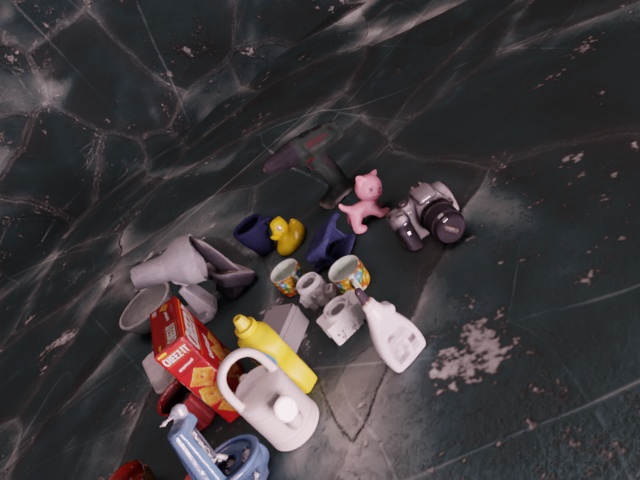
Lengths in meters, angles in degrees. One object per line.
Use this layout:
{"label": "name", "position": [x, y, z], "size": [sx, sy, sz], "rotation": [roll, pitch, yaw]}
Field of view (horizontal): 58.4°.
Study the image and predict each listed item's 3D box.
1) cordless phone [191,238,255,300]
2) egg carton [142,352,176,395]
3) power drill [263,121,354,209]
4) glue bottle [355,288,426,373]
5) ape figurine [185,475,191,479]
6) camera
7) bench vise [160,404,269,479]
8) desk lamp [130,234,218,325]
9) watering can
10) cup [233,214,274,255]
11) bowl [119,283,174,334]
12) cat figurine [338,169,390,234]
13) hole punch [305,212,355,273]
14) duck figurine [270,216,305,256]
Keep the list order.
{"label": "cordless phone", "position": [-0.261, 0.050, 1.426], "size": [0.094, 0.185, 0.147], "rotation": [-49, 31, -20]}
{"label": "egg carton", "position": [-0.338, 0.285, 1.293], "size": [0.107, 0.070, 0.149], "rotation": [-44, 30, -12]}
{"label": "power drill", "position": [-0.011, -0.185, 1.468], "size": [0.230, 0.209, 0.075], "rotation": [-45, 30, -14]}
{"label": "glue bottle", "position": [0.103, 0.135, 0.921], "size": [0.078, 0.173, 0.037], "rotation": [-45, 30, -13]}
{"label": "ape figurine", "position": [-0.182, 0.407, 0.927], "size": [0.077, 0.092, 0.076], "rotation": [-12, 38, 38]}
{"label": "camera", "position": [0.214, -0.046, 1.134], "size": [0.143, 0.101, 0.136], "rotation": [-35, 29, 4]}
{"label": "bench vise", "position": [-0.146, 0.349, 0.839], "size": [0.121, 0.220, 0.207], "rotation": [-35, 29, 3]}
{"label": "desk lamp", "position": [-0.341, 0.112, 1.396], "size": [0.203, 0.214, 0.117], "rotation": [-34, 29, 6]}
{"label": "watering can", "position": [-0.087, 0.253, 0.938], "size": [0.172, 0.194, 0.101], "rotation": [-10, 39, 39]}
{"label": "cup", "position": [-0.153, -0.012, 1.491], "size": [0.117, 0.095, 0.091], "rotation": [-23, 32, 24]}
{"label": "bowl", "position": [-0.450, 0.194, 1.539], "size": [0.167, 0.075, 0.167], "rotation": [-27, 31, 18]}
{"label": "cat figurine", "position": [0.100, -0.098, 1.316], "size": [0.128, 0.118, 0.067], "rotation": [-38, 29, -1]}
{"label": "hole punch", "position": [0.012, 0.005, 1.292], "size": [0.100, 0.091, 0.109], "rotation": [-16, 36, 33]}
{"label": "duck figurine", "position": [-0.089, -0.023, 1.447], "size": [0.077, 0.086, 0.105], "rotation": [-10, 39, 40]}
